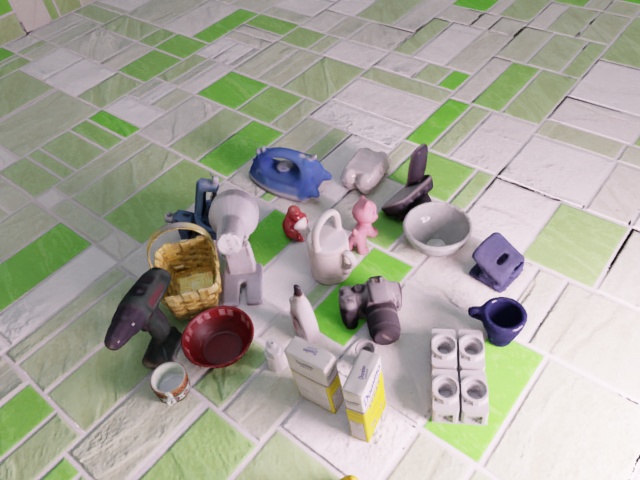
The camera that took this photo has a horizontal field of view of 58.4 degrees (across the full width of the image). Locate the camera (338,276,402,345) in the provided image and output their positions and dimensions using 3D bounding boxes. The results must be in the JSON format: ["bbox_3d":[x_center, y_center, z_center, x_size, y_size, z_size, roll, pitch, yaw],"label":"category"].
[{"bbox_3d":[0.117,0.156,1.253,0.143,0.101,0.136,-9,46,-1],"label":"camera"}]

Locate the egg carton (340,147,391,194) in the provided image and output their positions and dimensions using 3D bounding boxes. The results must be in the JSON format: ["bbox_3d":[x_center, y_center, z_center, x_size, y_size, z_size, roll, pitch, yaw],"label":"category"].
[{"bbox_3d":[0.130,-0.196,1.607,0.107,0.069,0.150,19,52,24],"label":"egg carton"}]

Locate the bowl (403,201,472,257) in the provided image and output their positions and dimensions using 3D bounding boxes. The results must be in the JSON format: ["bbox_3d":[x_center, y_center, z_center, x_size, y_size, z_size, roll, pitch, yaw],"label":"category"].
[{"bbox_3d":[0.287,-0.014,1.408,0.167,0.075,0.167,-4,46,4],"label":"bowl"}]

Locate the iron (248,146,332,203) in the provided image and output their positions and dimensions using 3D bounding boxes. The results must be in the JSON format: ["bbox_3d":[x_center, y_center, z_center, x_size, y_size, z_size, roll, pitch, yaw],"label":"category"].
[{"bbox_3d":[-0.103,-0.206,1.598,0.257,0.142,0.119,16,51,21],"label":"iron"}]

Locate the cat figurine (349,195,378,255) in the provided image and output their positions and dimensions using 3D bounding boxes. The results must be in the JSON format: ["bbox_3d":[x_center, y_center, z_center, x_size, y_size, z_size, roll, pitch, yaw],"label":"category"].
[{"bbox_3d":[0.105,-0.047,1.435,0.067,0.118,0.128,13,50,20],"label":"cat figurine"}]

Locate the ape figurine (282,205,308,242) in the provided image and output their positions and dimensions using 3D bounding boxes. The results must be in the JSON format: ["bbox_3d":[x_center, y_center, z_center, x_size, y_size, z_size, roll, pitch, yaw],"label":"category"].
[{"bbox_3d":[-0.064,-0.050,1.480,0.076,0.092,0.078,32,58,32],"label":"ape figurine"}]

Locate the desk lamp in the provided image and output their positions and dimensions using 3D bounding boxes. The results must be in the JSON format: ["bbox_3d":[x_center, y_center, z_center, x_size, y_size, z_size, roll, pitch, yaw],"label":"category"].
[{"bbox_3d":[-0.195,0.016,1.351,0.118,0.214,0.203,-8,46,1],"label":"desk lamp"}]

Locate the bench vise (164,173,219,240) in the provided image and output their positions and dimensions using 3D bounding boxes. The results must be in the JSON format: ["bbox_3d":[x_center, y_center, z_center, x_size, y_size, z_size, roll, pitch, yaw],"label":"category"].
[{"bbox_3d":[-0.295,-0.066,1.438,0.207,0.220,0.121,-13,46,-4],"label":"bench vise"}]

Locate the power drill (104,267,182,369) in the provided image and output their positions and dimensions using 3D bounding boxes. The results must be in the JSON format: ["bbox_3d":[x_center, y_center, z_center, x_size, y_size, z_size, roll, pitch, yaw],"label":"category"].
[{"bbox_3d":[-0.366,0.183,1.220,0.075,0.209,0.229,2,47,10],"label":"power drill"}]

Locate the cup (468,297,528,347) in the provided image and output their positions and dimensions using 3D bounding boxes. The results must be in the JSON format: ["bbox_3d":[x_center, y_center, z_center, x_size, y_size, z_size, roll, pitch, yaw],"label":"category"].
[{"bbox_3d":[0.367,0.179,1.201,0.117,0.095,0.092,8,49,16],"label":"cup"}]

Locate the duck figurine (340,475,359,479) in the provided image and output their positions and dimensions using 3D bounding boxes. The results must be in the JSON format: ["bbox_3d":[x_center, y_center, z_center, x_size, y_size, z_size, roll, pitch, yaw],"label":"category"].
[{"bbox_3d":[0.038,0.452,0.993,0.077,0.086,0.105,16,51,22],"label":"duck figurine"}]

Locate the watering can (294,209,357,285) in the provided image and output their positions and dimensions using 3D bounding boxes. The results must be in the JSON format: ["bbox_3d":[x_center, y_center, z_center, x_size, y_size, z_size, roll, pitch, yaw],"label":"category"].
[{"bbox_3d":[0.011,0.006,1.345,0.172,0.194,0.101,11,49,18],"label":"watering can"}]

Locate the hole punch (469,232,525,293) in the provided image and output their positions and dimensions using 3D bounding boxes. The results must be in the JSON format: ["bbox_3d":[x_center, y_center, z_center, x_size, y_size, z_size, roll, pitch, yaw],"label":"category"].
[{"bbox_3d":[0.412,0.049,1.320,0.100,0.091,0.109,33,59,32],"label":"hole punch"}]

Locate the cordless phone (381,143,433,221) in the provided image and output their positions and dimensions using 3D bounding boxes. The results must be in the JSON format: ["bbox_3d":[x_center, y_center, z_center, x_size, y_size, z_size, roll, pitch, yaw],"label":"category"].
[{"bbox_3d":[0.226,-0.152,1.471,0.093,0.185,0.148,29,57,31],"label":"cordless phone"}]

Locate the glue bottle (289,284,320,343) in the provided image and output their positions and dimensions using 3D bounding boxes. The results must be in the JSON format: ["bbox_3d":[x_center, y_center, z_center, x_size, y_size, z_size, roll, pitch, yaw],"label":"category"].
[{"bbox_3d":[-0.040,0.151,1.229,0.037,0.173,0.078,-30,50,-19],"label":"glue bottle"}]
